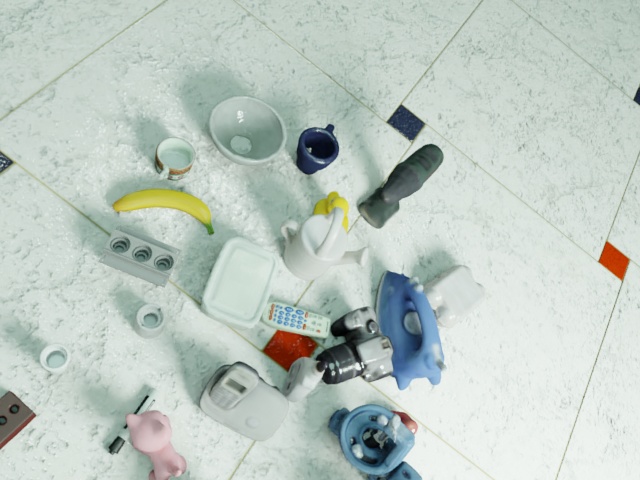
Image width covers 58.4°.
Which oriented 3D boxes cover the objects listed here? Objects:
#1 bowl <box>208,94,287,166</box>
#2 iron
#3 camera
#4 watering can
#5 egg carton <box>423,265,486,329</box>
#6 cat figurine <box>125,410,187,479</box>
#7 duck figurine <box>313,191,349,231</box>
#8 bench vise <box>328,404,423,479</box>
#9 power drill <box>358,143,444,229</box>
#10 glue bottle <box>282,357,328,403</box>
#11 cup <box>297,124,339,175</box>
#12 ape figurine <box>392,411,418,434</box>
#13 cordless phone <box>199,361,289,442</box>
[{"bbox_3d":[-0.159,-0.221,1.219,0.168,0.074,0.167,9,65,-18],"label":"bowl"},{"bbox_3d":[0.188,0.162,1.151,0.119,0.141,0.258,-3,69,-23],"label":"iron"},{"bbox_3d":[0.061,0.211,1.101,0.137,0.100,0.143,-14,73,-27],"label":"camera"},{"bbox_3d":[0.011,0.002,1.119,0.173,0.193,0.101,6,65,-20],"label":"watering can"},{"bbox_3d":[0.290,0.121,1.252,0.151,0.069,0.107,-32,82,-30],"label":"egg carton"},{"bbox_3d":[-0.258,0.325,0.911,0.067,0.117,0.128,-29,80,-29],"label":"cat figurine"},{"bbox_3d":[0.034,-0.054,1.217,0.078,0.086,0.104,-8,71,-25],"label":"duck figurine"},{"bbox_3d":[0.130,0.361,0.993,0.207,0.219,0.121,33,59,-5],"label":"bench vise"},{"bbox_3d":[0.166,-0.109,1.223,0.075,0.208,0.230,45,59,2],"label":"power drill"},{"bbox_3d":[-0.020,0.238,1.014,0.037,0.173,0.078,25,60,-9],"label":"glue bottle"},{"bbox_3d":[-0.010,-0.196,1.257,0.092,0.094,0.118,31,60,-6],"label":"cup"},{"bbox_3d":[0.152,0.355,1.079,0.076,0.092,0.078,-13,73,-26],"label":"ape figurine"},{"bbox_3d":[-0.115,0.264,0.957,0.148,0.184,0.094,29,60,-8],"label":"cordless phone"}]
